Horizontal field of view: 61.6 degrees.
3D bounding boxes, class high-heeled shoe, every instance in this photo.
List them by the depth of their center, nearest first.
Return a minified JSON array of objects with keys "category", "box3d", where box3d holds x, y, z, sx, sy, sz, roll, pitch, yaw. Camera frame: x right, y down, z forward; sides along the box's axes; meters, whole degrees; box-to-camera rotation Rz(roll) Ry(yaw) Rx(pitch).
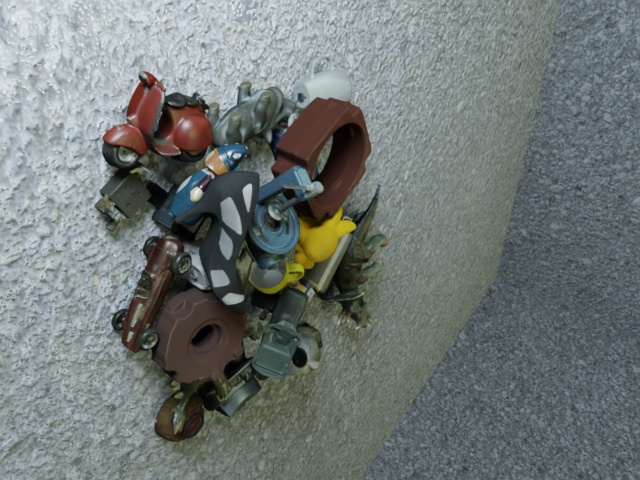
[{"category":"high-heeled shoe","box3d":[-0.125,0.007,0.851,0.145,0.086,0.248,-27,128,-5]}]

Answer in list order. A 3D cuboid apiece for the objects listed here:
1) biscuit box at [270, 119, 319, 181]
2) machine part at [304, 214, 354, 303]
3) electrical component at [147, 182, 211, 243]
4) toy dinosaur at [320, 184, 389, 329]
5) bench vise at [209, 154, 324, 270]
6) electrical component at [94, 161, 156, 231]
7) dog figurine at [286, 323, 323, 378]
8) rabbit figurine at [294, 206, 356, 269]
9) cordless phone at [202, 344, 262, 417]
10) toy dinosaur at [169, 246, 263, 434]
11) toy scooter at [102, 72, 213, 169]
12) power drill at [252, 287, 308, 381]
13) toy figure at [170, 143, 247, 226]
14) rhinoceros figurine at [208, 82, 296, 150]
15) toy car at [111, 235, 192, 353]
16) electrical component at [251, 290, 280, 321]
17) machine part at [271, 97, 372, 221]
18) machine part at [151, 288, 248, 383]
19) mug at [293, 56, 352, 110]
[{"category":"biscuit box","box3d":[-0.048,-0.158,1.108,0.059,0.063,0.202,-50,149,-22]},{"category":"machine part","box3d":[0.014,0.045,1.365,0.243,0.079,0.079,-63,152,-2]},{"category":"electrical component","box3d":[-0.237,-0.053,0.888,0.075,0.048,0.119,-58,153,-13]},{"category":"toy dinosaur","box3d":[0.087,0.055,1.466,0.192,0.131,0.404,-36,135,-43]},{"category":"bench vise","box3d":[-0.091,-0.068,0.914,0.129,0.241,0.223,-14,83,-46]},{"category":"electrical component","box3d":[-0.286,-0.067,0.794,0.102,0.045,0.078,-51,147,-25]},{"category":"dog figurine","box3d":[-0.027,0.280,1.393,0.190,0.173,0.121,7,117,-53]},{"category":"rabbit figurine","box3d":[-0.002,-0.003,1.137,0.162,0.173,0.121,-35,107,-2]},{"category":"cordless phone","box3d":[-0.208,0.282,1.197,0.146,0.089,0.184,-35,129,-43]},{"category":"toy dinosaur","box3d":[-0.205,0.159,1.060,0.198,0.105,0.471,29,82,-59]},{"category":"toy scooter","box3d":[-0.224,-0.176,0.776,0.184,0.075,0.135,-20,136,-50]},{"category":"power drill","box3d":[-0.088,0.220,1.125,0.207,0.086,0.232,-32,145,-86]},{"category":"toy figure","box3d":[-0.174,-0.094,0.843,0.057,0.064,0.154,38,86,-34]},{"category":"rhinoceros figurine","box3d":[-0.114,-0.212,0.942,0.190,0.073,0.111,-40,142,-38]},{"category":"toy car","box3d":[-0.282,0.087,0.881,0.053,0.089,0.202,21,95,-62]},{"category":"electrical component","box3d":[-0.124,0.134,1.212,0.094,0.063,0.021,-62,159,-25]},{"category":"machine part","box3d":[0.006,-0.157,1.040,0.201,0.087,0.200,-55,152,-17]},{"category":"machine part","box3d":[-0.208,0.168,0.948,0.179,0.056,0.179,-21,122,-37]},{"category":"mug","box3d":[0.000,-0.303,1.061,0.107,0.081,0.109,-27,126,-39]}]
